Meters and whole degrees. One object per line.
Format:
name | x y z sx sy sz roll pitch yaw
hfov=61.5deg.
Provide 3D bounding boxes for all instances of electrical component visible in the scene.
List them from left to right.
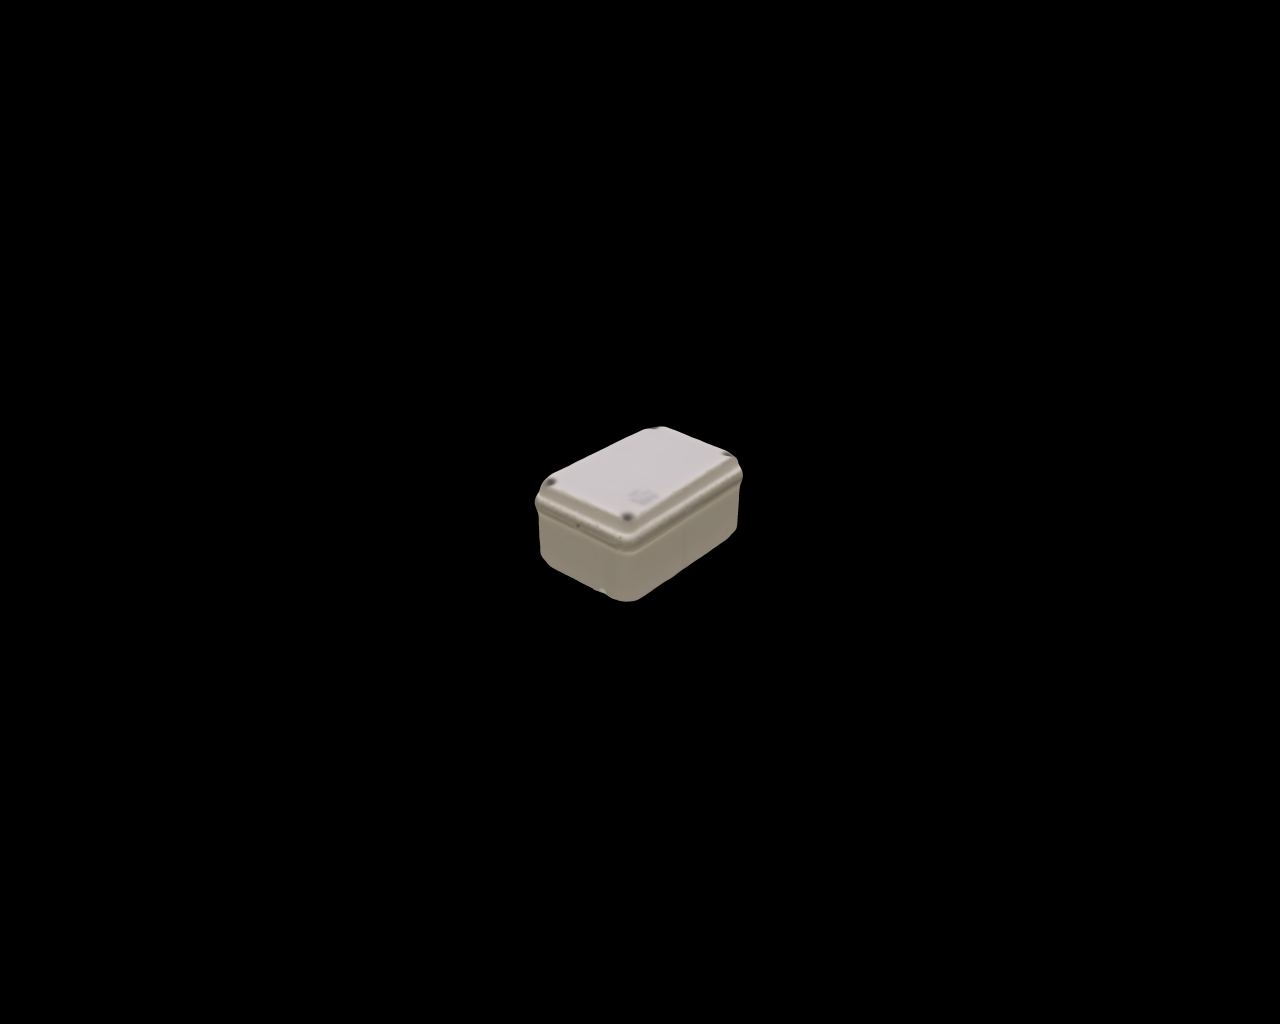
electrical component | 0.001 -0.003 0.650 0.078 0.057 0.113 24 39 34
